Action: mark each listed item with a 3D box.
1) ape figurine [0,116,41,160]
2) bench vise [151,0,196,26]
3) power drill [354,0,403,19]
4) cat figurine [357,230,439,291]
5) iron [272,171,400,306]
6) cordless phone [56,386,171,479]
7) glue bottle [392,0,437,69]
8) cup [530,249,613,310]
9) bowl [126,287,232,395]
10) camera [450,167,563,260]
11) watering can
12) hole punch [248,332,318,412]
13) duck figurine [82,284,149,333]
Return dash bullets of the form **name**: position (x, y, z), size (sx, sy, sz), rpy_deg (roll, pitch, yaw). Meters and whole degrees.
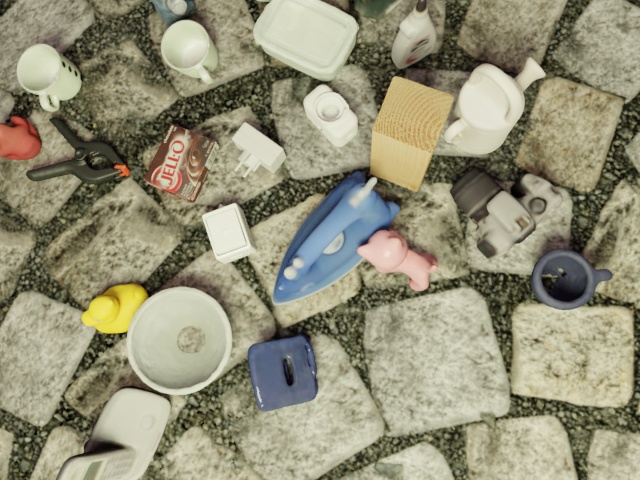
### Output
- **ape figurine**: position (-0.533, -0.178, 0.987), size (0.076, 0.092, 0.078), rpy_deg (41, 85, 9)
- **bench vise**: position (-0.293, -0.481, 0.956), size (0.207, 0.220, 0.121), rpy_deg (32, 84, 9)
- **power drill**: position (0.108, -0.466, 0.932), size (0.230, 0.208, 0.075), rpy_deg (-43, 80, -4)
- **cat figurine**: position (0.125, 0.026, 0.895), size (0.127, 0.118, 0.067), rpy_deg (24, 83, 8)
- **iron**: position (0.008, 0.003, 0.895), size (0.118, 0.141, 0.258), rpy_deg (42, 86, 10)
- **cordless phone**: position (-0.306, 0.295, 0.845), size (0.094, 0.185, 0.148), rpy_deg (19, 82, 7)
- **glue bottle**: position (0.156, -0.342, 0.926), size (0.078, 0.173, 0.037), rpy_deg (-34, 80, -2)
- **cup**: position (0.376, 0.063, 0.883), size (0.117, 0.095, 0.092), rpy_deg (-7, 80, 3)
- **bowl**: position (-0.215, 0.160, 0.917), size (0.167, 0.075, 0.167), rpy_deg (-1, 80, 4)
- **camera**: position (0.286, -0.062, 0.907), size (0.143, 0.101, 0.136), rpy_deg (-42, 80, -3)
- **watering can**: position (0.266, -0.216, 0.887), size (0.101, 0.194, 0.173), rpy_deg (30, 84, 9)
- **hole punch**: position (-0.055, 0.203, 0.891), size (0.101, 0.091, 0.108), rpy_deg (-13, 80, 2)
- **duck figurine**: position (-0.335, 0.109, 0.928), size (0.104, 0.086, 0.077), rpy_deg (-29, 80, -1)
